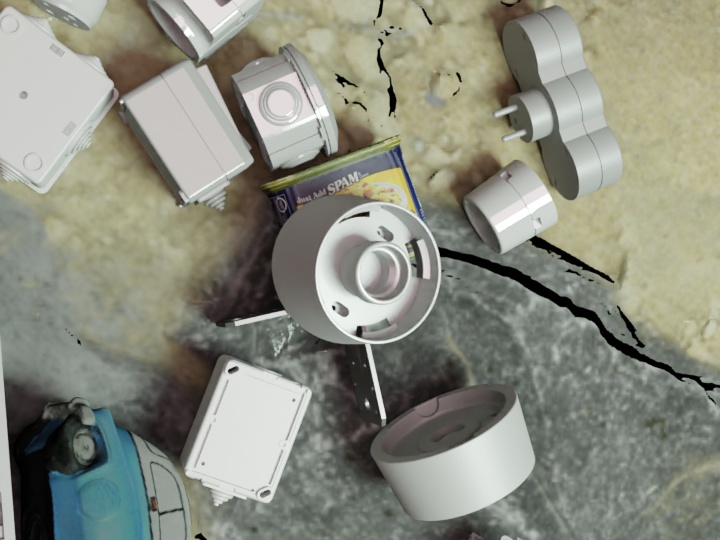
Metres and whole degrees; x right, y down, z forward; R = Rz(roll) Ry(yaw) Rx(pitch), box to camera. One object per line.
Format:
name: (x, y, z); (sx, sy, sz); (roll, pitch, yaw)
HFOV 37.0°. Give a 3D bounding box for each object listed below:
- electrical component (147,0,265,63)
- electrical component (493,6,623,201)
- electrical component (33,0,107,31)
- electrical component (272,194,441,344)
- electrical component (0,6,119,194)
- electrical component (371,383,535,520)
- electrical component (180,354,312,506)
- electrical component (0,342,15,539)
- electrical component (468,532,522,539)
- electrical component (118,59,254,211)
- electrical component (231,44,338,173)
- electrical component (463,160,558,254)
electrical component: (-0.102, -0.175, 0.709); (0.056, 0.089, 0.050); (-42, 99, -10)
electrical component: (0.133, -0.116, 0.783); (0.074, 0.052, 0.138); (-22, 95, -12)
electrical component: (-0.186, -0.193, 0.713); (0.045, 0.045, 0.055); (26, 85, -12)
electrical component: (0.000, 0.000, 0.696); (0.099, 0.064, 0.099); (-1, 93, -27)
electrical component: (-0.219, -0.111, 0.703); (0.100, 0.048, 0.099); (36, 82, -11)
electrical component: (0.068, 0.131, 0.743); (0.108, 0.108, 0.060); (-26, 101, -12)
electrical component: (-0.081, 0.112, 0.728); (0.062, 0.061, 0.096); (22, 85, -12)
electrical component: (-0.256, 0.098, 0.670); (0.062, 0.089, 0.150); (-4, 91, -22)
electrical component: (0.096, 0.224, 0.762); (0.042, 0.064, 0.081); (33, 41, -12)
electrical component: (-0.111, -0.086, 0.722); (0.061, 0.062, 0.096); (-34, 97, -11)
electrical component: (-0.051, -0.108, 0.728); (0.051, 0.080, 0.080); (-25, 95, -7)
electrical component: (0.107, -0.044, 0.777); (0.047, 0.055, 0.055); (-33, 97, -8)
